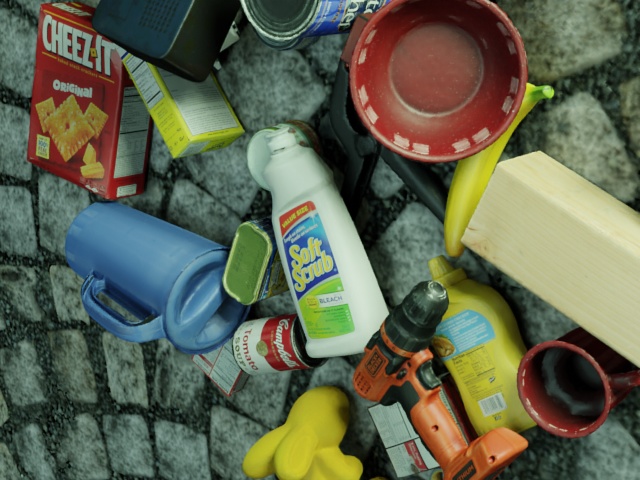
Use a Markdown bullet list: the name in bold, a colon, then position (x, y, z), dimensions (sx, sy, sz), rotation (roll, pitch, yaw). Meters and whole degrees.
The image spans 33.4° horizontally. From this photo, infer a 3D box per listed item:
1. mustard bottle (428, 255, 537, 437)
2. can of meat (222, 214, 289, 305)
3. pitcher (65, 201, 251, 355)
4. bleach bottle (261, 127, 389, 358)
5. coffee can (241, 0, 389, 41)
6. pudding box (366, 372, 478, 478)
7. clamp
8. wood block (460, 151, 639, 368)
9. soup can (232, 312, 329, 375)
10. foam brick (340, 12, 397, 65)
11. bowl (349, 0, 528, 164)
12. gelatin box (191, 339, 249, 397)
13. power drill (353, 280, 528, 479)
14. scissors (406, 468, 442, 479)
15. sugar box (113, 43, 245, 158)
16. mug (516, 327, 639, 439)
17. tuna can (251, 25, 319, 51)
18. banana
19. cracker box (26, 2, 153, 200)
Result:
- **mustard bottle**: position (0.160, 0.103, 1.080), dimensions (0.096, 0.058, 0.191), rotation (-34, 81, 47)
- **can of meat**: position (-0.058, 0.019, 1.216), dimensions (0.057, 0.083, 0.102), rotation (34, 121, 27)
- **pitcher**: position (-0.212, 0.039, 1.297), dimensions (0.243, 0.149, 0.145), rotation (24, 89, 40)
- **bleach bottle**: position (-0.008, 0.001, 1.148), dimensions (0.103, 0.068, 0.251), rotation (-11, 108, 36)
- **coffee can**: position (0.003, -0.253, 1.054), dimensions (0.103, 0.140, 0.103), rotation (12, 110, 36)
- **pudding box**: position (0.116, 0.202, 1.158), dimensions (0.114, 0.039, 0.090), rotation (-28, 82, 37)
- **clamp**: position (0.067, -0.098, 1.114), dimensions (0.165, 0.036, 0.210), rotation (2, 106, 38)
- **wood block**: position (0.246, 0.014, 0.968), dimensions (0.206, 0.090, 0.091), rotation (37, 122, 26)
- **soup can**: position (-0.045, 0.120, 1.245), dimensions (0.102, 0.068, 0.068), rotation (-14, 94, 41)
- **foam brick**: position (0.069, -0.193, 1.060), dimensions (0.051, 0.078, 0.053), rotation (38, 121, 26)
- **bowl**: position (0.108, -0.155, 0.989), dimensions (0.162, 0.055, 0.162), rotation (1, 106, 4)
- **gelatin box**: position (-0.115, 0.139, 1.330), dimensions (0.073, 0.030, 0.089), rotation (40, 124, 22)
- **power drill**: position (0.121, 0.152, 1.061), dimensions (0.188, 0.057, 0.185), rotation (54, 143, 23)
- **scissors**: position (0.140, 0.346, 1.192), dimensions (0.096, 0.016, 0.202), rotation (-3, 100, 41)
- **sugar box**: position (-0.169, -0.185, 1.242), dimensions (0.048, 0.093, 0.176), rotation (-38, 77, 38)
- **mug**: position (0.254, 0.127, 0.997), dimensions (0.117, 0.081, 0.093), rotation (-15, 92, 40)
- **tuna can**: position (-0.036, -0.249, 1.157), dimensions (0.086, 0.033, 0.086), rotation (12, 109, 37)
- **banana**: position (0.159, -0.078, 1.031), dimensions (0.037, 0.069, 0.198), rotation (17, 120, -13)
- **cracker box**: position (-0.291, -0.177, 1.356), dimensions (0.164, 0.071, 0.214), rotation (25, 116, 31)
